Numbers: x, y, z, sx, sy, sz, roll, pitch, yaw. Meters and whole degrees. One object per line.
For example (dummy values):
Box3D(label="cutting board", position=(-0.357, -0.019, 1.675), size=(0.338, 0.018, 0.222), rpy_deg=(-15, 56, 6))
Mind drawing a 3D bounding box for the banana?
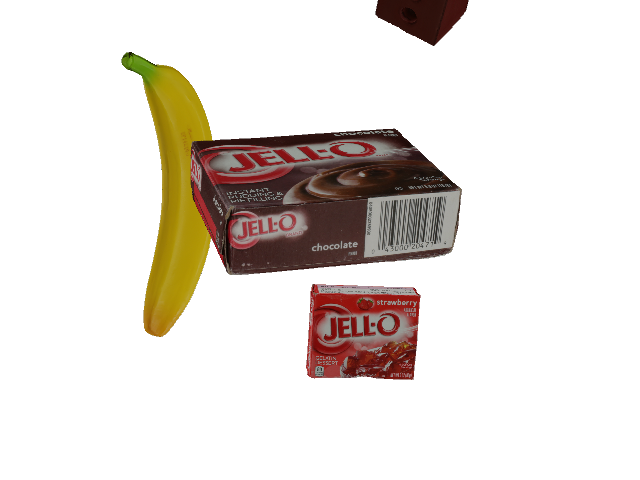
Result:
Box3D(label="banana", position=(-0.101, -0.034, 0.724), size=(0.069, 0.198, 0.037), rpy_deg=(-18, 25, -37))

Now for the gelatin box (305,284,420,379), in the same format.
Box3D(label="gelatin box", position=(0.035, 0.075, 0.877), size=(0.089, 0.073, 0.030), rpy_deg=(2, 13, -5))

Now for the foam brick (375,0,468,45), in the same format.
Box3D(label="foam brick", position=(0.078, -0.188, 0.754), size=(0.053, 0.051, 0.078), rpy_deg=(30, -33, 14))

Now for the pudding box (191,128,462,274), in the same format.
Box3D(label="pudding box", position=(-0.001, -0.022, 0.517), size=(0.113, 0.039, 0.090), rpy_deg=(-3, 26, -16))
